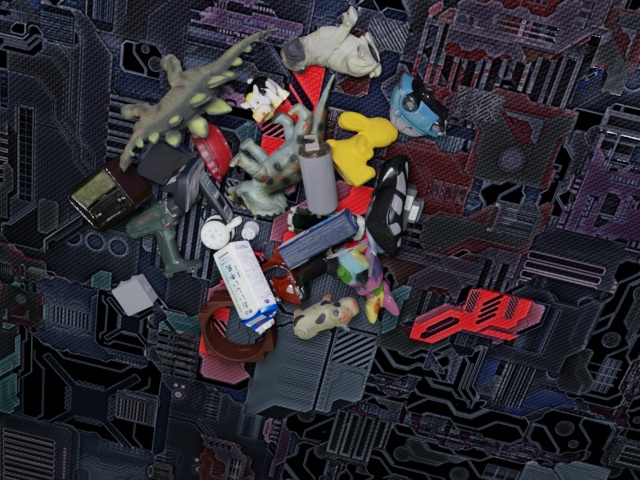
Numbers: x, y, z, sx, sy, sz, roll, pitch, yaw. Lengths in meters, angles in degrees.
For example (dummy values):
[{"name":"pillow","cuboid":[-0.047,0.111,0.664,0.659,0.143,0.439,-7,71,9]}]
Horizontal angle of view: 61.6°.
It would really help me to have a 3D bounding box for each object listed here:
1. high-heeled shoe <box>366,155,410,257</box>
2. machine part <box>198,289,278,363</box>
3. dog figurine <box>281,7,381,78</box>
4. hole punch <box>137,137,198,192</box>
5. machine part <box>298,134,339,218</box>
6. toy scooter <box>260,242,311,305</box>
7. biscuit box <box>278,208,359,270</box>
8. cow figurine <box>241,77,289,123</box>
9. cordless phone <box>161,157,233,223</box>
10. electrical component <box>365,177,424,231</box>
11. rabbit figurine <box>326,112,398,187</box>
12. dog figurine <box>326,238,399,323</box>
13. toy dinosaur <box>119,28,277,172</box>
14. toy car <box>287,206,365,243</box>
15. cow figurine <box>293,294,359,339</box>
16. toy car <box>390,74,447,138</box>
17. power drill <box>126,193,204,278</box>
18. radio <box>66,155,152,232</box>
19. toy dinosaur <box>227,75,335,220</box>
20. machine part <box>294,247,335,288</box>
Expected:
[{"name":"high-heeled shoe","cuboid":[0.181,-0.082,1.296,0.086,0.145,0.248,23,148,36]},{"name":"machine part","cuboid":[-0.227,0.240,1.498,0.201,0.087,0.201,-4,112,7]},{"name":"dog figurine","cuboid":[0.024,-0.409,1.223,0.191,0.121,0.172,-25,102,29]},{"name":"hole punch","cuboid":[-0.390,-0.205,1.353,0.115,0.092,0.142,28,112,-38]},{"name":"machine part","cuboid":[-0.002,-0.144,1.256,0.079,0.079,0.242,-2,133,7]},{"name":"toy scooter","cuboid":[-0.109,0.098,1.436,0.135,0.075,0.183,-15,106,11]},{"name":"biscuit box","cuboid":[-0.003,-0.004,1.331,0.203,0.059,0.062,-28,101,16]},{"name":"cow figurine","cuboid":[-0.135,-0.326,1.224,0.098,0.167,0.068,41,115,-11]},{"name":"cordless phone","cuboid":[-0.286,-0.098,1.312,0.089,0.147,0.184,-27,115,18]},{"name":"electrical component","cuboid":[0.188,-0.088,1.341,0.134,0.058,0.114,16,114,-1]},{"name":"rabbit figurine","cuboid":[0.099,-0.231,1.282,0.173,0.122,0.162,-37,95,3]},{"name":"dog figurine","cuboid":[0.116,0.113,1.365,0.108,0.191,0.219,-25,94,23]},{"name":"toy dinosaur","cuboid":[-0.291,-0.333,1.228,0.199,0.105,0.471,33,81,29]},{"name":"toy car","cuboid":[0.015,-0.041,1.379,0.202,0.056,0.073,9,109,6]},{"name":"cow figurine","cuboid":[0.015,0.206,1.437,0.195,0.127,0.085,-26,110,17]},{"name":"toy car","cuboid":[0.217,-0.295,1.243,0.161,0.109,0.103,39,133,-21]},{"name":"power drill","cuboid":[-0.384,-0.010,1.421,0.232,0.086,0.207,-16,112,13]},{"name":"radio","cuboid":[-0.531,-0.111,1.355,0.230,0.073,0.131,-21,111,42]},{"name":"toy dinosaur","cuboid":[-0.074,-0.199,1.301,0.405,0.131,0.192,-35,116,13]},{"name":"machine part","cuboid":[-0.008,0.071,1.402,0.139,0.039,0.084,-35,114,-26]}]
